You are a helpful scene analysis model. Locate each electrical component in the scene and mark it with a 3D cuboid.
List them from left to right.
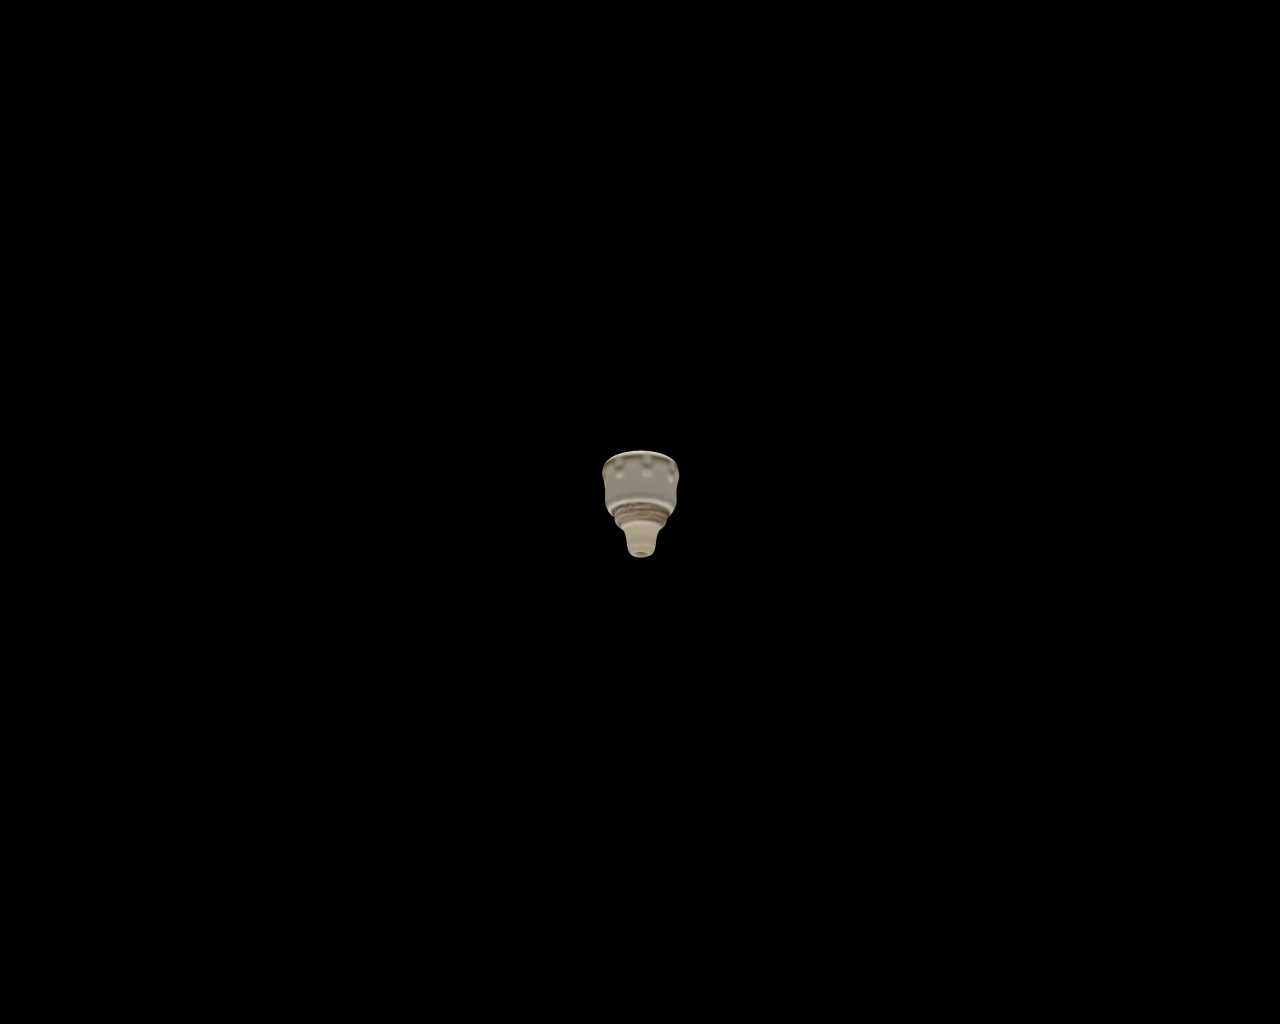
[{"bbox_3d":[0.001,-0.003,0.650,0.048,0.062,0.048,0,-19,0],"label":"electrical component"}]
